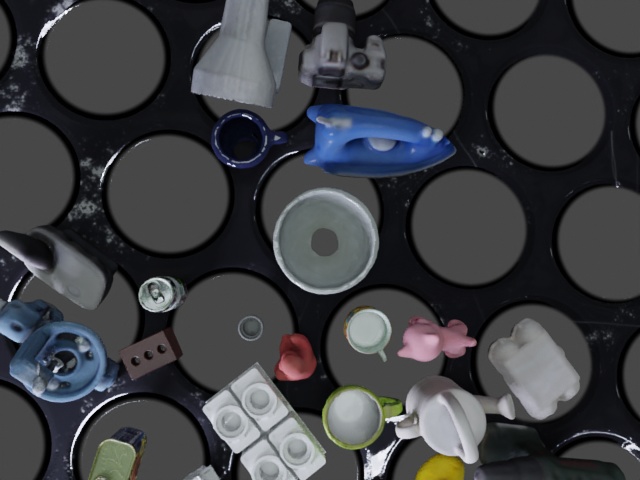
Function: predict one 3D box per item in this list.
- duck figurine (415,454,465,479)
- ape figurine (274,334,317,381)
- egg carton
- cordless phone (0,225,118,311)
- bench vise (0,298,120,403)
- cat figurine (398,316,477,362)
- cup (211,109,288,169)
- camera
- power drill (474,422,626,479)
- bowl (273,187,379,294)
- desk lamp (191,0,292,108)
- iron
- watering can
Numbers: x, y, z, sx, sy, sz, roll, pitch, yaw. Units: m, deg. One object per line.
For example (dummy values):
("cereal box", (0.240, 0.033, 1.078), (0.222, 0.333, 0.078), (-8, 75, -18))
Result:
("duck figurine", (0.196, 0.396, 0.907), (0.077, 0.086, 0.104), (33, 86, -1))
("ape figurine", (-0.041, 0.191, 0.902), (0.078, 0.092, 0.076), (-44, 90, -4))
("egg carton", (0.349, 0.209, 0.934), (0.107, 0.069, 0.150), (-37, 89, -4))
("cordless phone", (-0.391, 0.040, 0.845), (0.147, 0.185, 0.094), (32, 86, -1))
("bench vise", (-0.409, 0.165, 0.819), (0.207, 0.219, 0.121), (20, 86, -2))
("cat figurine", (0.182, 0.158, 0.904), (0.128, 0.117, 0.067), (4, 87, -3))
("cup", (-0.109, -0.154, 0.916), (0.118, 0.095, 0.092), (-5, 87, -3))
("camera", (0.039, -0.324, 0.931), (0.143, 0.100, 0.137), (3, 87, -3))
("power drill", (0.314, 0.339, 0.856), (0.229, 0.208, 0.076), (6, 86, -3))
("bowl", (0.008, 0.003, 0.924), (0.167, 0.074, 0.167), (0, 87, -3))
("desk lamp", (-0.113, -0.281, 0.864), (0.118, 0.213, 0.203), (10, 86, -2))
("iron", (0.106, -0.165, 0.905), (0.258, 0.141, 0.119), (3, 87, -3))
("watering can", (0.203, 0.266, 0.861), (0.173, 0.194, 0.101), (-37, 89, -4))
